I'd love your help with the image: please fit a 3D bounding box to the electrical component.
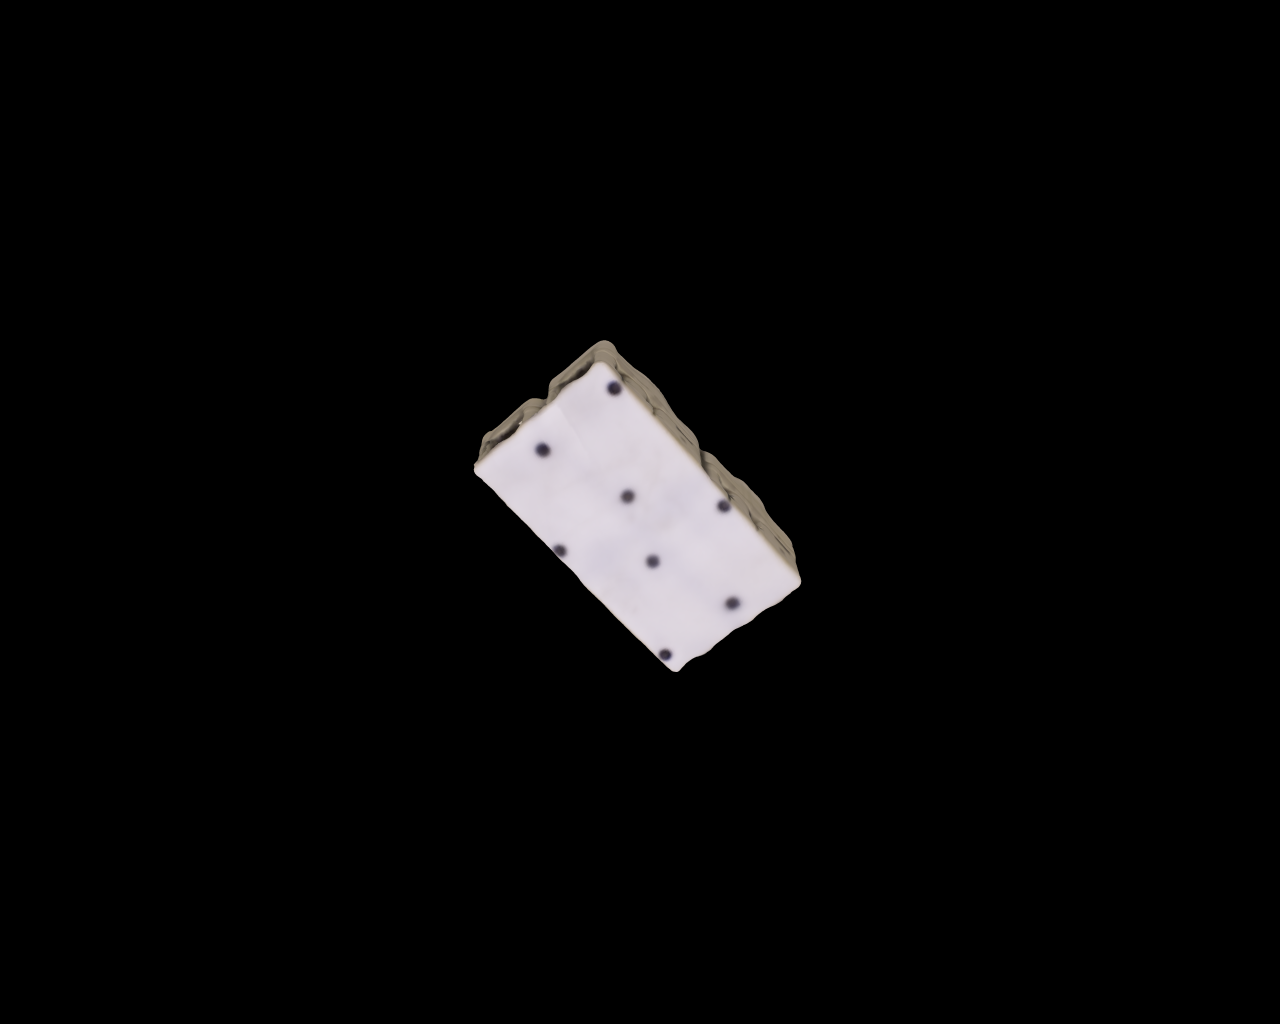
[{"bbox_3d":[0.001,-0.003,0.650,0.105,0.186,0.060,-38,20,16],"label":"electrical component"}]
